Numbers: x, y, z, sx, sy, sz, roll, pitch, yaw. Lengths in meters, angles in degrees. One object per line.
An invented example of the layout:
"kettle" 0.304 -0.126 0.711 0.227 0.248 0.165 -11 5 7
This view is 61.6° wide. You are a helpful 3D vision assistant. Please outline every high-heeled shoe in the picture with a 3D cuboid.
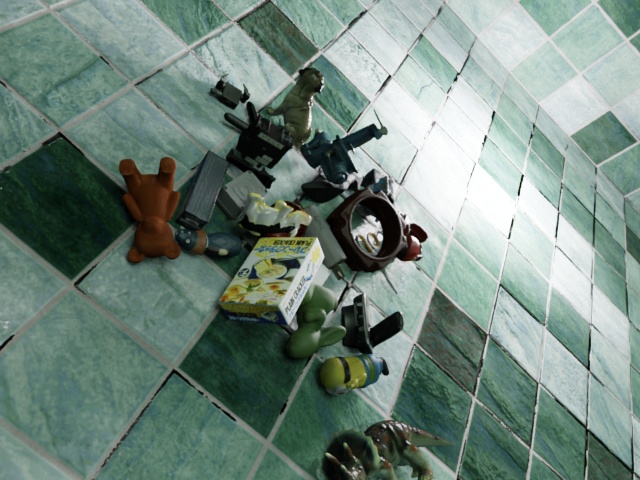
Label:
"high-heeled shoe" 0.034 -0.182 1.556 0.248 0.086 0.145 9 56 -42

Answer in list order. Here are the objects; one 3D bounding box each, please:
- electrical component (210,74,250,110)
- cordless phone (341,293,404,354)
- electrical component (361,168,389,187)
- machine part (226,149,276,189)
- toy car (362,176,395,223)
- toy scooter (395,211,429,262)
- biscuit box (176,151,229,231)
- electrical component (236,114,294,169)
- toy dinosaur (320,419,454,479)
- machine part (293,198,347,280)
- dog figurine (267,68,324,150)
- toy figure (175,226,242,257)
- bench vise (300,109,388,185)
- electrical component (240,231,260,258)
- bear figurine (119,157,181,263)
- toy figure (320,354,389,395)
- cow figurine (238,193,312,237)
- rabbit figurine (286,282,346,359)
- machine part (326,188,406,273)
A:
"electrical component" -0.246 -0.411 1.491 0.102 0.045 0.078 32 46 -20
"cordless phone" 0.137 0.190 1.324 0.088 0.184 0.146 17 54 -26
"electrical component" 0.168 -0.183 1.689 0.119 0.048 0.075 24 50 -29
"machine part" -0.180 -0.180 1.384 0.139 0.084 0.039 34 74 -7
"toy car" 0.175 -0.117 1.607 0.103 0.161 0.109 -3 60 10
"toy scooter" 0.281 0.002 1.647 0.135 0.075 0.184 27 45 -26
"biscuit box" -0.274 -0.117 1.267 0.063 0.059 0.203 29 48 -21
"electrical component" -0.150 -0.248 1.401 0.115 0.134 0.058 31 47 -26
"toy dinosaur" 0.149 0.475 1.207 0.405 0.131 0.192 -14 73 -50
"machine part" -0.003 -0.004 1.408 0.079 0.079 0.243 -23 80 -46
"dog figurine" -0.044 -0.372 1.531 0.121 0.190 0.172 -27 84 -46
"toy figure" -0.253 0.008 1.207 0.154 0.064 0.057 8 96 -31
"bench vise" 0.073 -0.262 1.503 0.128 0.241 0.224 56 10 -36
"electrical component" -0.162 0.007 1.308 0.063 0.021 0.094 48 43 -5
"bear figurine" -0.353 -0.059 1.121 0.120 0.131 0.196 -3 58 -13
"toy figure" 0.079 0.311 1.273 0.180 0.082 0.089 -8 57 -38
"cow figurine" -0.106 -0.046 1.278 0.167 0.098 0.068 18 8 -21
"rabbit figurine" -0.027 0.198 1.257 0.159 0.121 0.170 27 67 -34
"machine part" 0.132 -0.027 1.486 0.201 0.087 0.201 -44 104 -30
